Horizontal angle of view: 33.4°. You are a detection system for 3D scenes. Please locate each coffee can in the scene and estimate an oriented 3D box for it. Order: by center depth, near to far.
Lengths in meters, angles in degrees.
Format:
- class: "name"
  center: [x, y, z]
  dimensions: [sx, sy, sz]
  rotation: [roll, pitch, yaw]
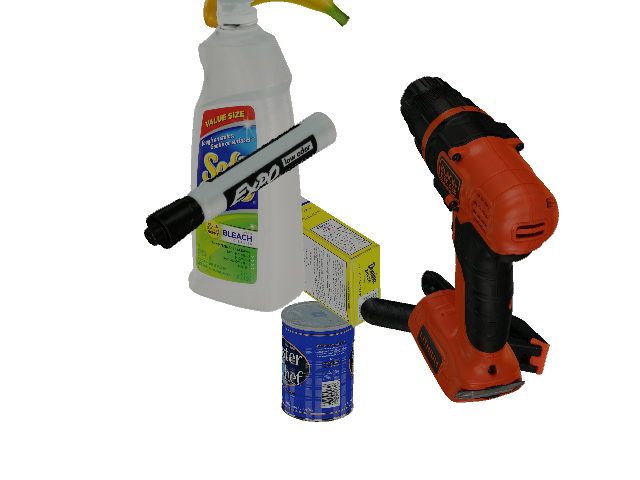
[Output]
- class: "coffee can"
  center: [-0.003, 0.166, 1.484]
  dimensions: [0.103, 0.140, 0.103]
  rotation: [0, 17, 0]

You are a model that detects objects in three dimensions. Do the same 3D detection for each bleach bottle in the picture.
- class: "bleach bottle"
  center: [-0.066, -0.070, 0.864]
  dimensions: [0.103, 0.251, 0.068]
  rotation: [14, 30, 31]

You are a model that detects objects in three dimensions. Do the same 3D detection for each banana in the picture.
- class: "banana"
  center: [-0.049, -0.239, 1.034]
  dimensions: [0.197, 0.070, 0.037]
  rotation: [-15, -31, -46]

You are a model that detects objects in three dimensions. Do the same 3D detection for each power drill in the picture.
- class: "power drill"
  center: [0.095, 0.000, 0.723]
  dimensions: [0.057, 0.188, 0.184]
  rotation: [-10, 35, -11]

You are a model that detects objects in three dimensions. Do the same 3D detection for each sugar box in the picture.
- class: "sugar box"
  center: [-0.007, 0.011, 1.156]
  dimensions: [0.048, 0.093, 0.176]
  rotation: [-25, 41, -29]

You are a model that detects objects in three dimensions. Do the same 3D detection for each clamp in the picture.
- class: "clamp"
  center: [0.136, 0.074, 0.993]
  dimensions: [0.172, 0.039, 0.120]
  rotation: [21, 32, 23]

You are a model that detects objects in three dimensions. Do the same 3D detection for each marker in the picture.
- class: "marker"
  center: [-0.039, -0.031, 0.536]
  dimensions: [0.120, 0.020, 0.020]
  rotation: [-35, 21, -32]
